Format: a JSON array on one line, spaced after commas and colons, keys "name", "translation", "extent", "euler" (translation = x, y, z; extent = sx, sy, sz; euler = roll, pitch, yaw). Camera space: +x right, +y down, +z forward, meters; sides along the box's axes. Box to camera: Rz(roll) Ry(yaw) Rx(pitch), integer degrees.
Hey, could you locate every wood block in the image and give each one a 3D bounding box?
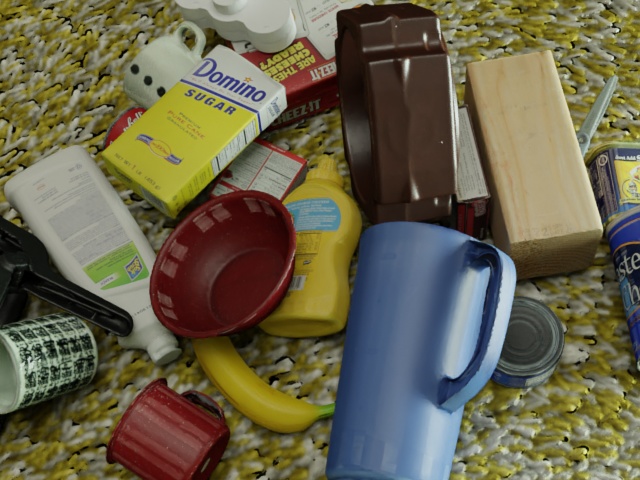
[{"name": "wood block", "translation": [0.208, -0.074, 1.064], "extent": [0.090, 0.091, 0.206], "euler": [-9, 63, 2]}]

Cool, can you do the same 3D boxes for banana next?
[{"name": "banana", "translation": [-0.074, 0.127, 1.037], "extent": [0.198, 0.037, 0.069], "euler": [39, 53, 19]}]

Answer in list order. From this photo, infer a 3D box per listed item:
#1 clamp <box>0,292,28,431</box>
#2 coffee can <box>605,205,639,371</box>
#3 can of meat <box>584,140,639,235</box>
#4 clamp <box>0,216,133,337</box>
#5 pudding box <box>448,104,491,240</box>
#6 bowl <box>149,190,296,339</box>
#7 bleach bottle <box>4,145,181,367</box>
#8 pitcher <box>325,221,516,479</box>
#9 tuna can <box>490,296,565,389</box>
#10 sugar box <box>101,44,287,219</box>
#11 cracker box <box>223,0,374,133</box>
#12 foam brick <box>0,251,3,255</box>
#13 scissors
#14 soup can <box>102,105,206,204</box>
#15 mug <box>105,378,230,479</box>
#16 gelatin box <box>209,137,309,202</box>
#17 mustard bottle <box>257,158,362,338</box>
[{"name": "clamp", "translation": [-0.351, 0.125, 1.058], "extent": [0.120, 0.039, 0.171], "euler": [-12, 56, 6]}, {"name": "coffee can", "translation": [0.334, 0.045, 1.005], "extent": [0.103, 0.103, 0.140], "euler": [-6, 63, 2]}, {"name": "can of meat", "translation": [0.325, -0.049, 1.072], "extent": [0.102, 0.057, 0.084], "euler": [1, 65, -10]}, {"name": "clamp", "translation": [-0.283, 0.035, 1.023], "extent": [0.164, 0.036, 0.210], "euler": [3, 33, -38]}, {"name": "pudding box", "translation": [0.144, -0.066, 1.083], "extent": [0.039, 0.090, 0.113], "euler": [-11, 62, -1]}, {"name": "bowl", "translation": [-0.083, 0.033, 1.025], "extent": [0.162, 0.055, 0.162], "euler": [-16, 52, 22]}, {"name": "bleach bottle", "translation": [-0.221, 0.024, 1.085], "extent": [0.102, 0.068, 0.251], "euler": [-31, 67, -9]}, {"name": "pitcher", "translation": [0.087, 0.112, 0.973], "extent": [0.145, 0.149, 0.242], "euler": [11, 68, 5]}, {"name": "tuna can", "translation": [0.191, 0.098, 1.028], "extent": [0.086, 0.034, 0.086], "euler": [-2, 63, 4]}, {"name": "sugar box", "translation": [-0.125, -0.112, 1.078], "extent": [0.093, 0.048, 0.176], "euler": [36, 72, 18]}, {"name": "cracker box", "translation": [-0.027, -0.245, 1.199], "extent": [0.164, 0.072, 0.214], "euler": [-22, 65, -4]}, {"name": "foam brick", "translation": [-0.373, 0.012, 1.109], "extent": [0.078, 0.051, 0.053], "euler": [-23, 65, -7]}, {"name": "scissors", "translation": [0.256, -0.101, 1.133], "extent": [0.096, 0.016, 0.201], "euler": [11, 65, 10]}, {"name": "soup can", "translation": [-0.171, -0.088, 1.134], "extent": [0.102, 0.068, 0.068], "euler": [34, 71, 18]}, {"name": "mug", "translation": [-0.131, 0.182, 0.991], "extent": [0.081, 0.093, 0.117], "euler": [30, 33, 13]}, {"name": "gelatin box", "translation": [-0.065, -0.060, 1.132], "extent": [0.073, 0.030, 0.089], "euler": [25, 68, 15]}, {"name": "mustard bottle", "translation": [-0.007, 0.002, 1.076], "extent": [0.096, 0.058, 0.191], "euler": [-7, 59, 31]}]
